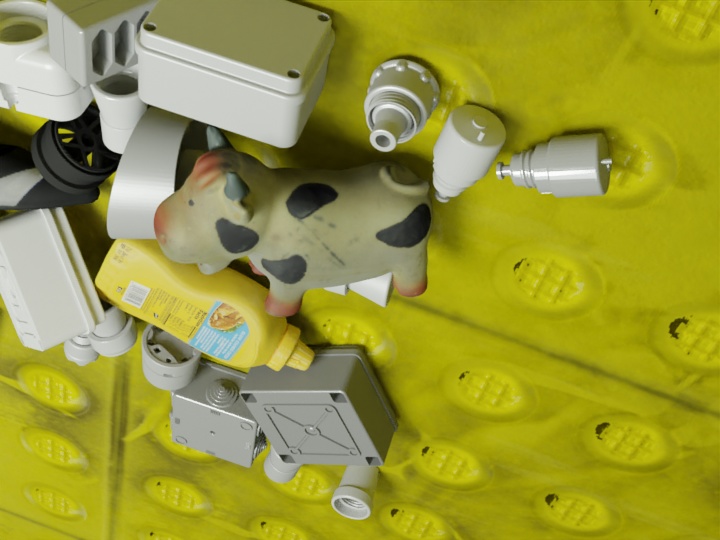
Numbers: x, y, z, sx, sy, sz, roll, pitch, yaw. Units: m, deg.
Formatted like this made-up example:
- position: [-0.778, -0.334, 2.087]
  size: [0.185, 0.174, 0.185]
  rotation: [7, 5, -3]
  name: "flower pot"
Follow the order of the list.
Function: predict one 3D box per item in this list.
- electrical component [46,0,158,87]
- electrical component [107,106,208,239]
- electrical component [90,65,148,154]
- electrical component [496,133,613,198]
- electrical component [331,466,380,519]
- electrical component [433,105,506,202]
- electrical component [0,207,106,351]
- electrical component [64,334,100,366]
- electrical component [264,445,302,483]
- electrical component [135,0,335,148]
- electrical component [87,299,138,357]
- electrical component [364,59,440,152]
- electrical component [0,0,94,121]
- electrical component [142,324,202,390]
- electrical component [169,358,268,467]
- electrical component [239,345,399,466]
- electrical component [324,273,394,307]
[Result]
- position: [-0.180, -0.171, 0.716]
  size: [0.077, 0.066, 0.047]
  rotation: [41, 144, 22]
  name: "electrical component"
- position: [-0.145, -0.068, 0.780]
  size: [0.064, 0.099, 0.099]
  rotation: [6, 137, 8]
  name: "electrical component"
- position: [-0.172, -0.117, 0.783]
  size: [0.044, 0.044, 0.065]
  rotation: [17, 143, 5]
  name: "electrical component"
- position: [0.129, -0.067, 0.706]
  size: [0.078, 0.040, 0.040]
  rotation: [-1, 134, 24]
  name: "electrical component"
- position: [-0.003, 0.215, 1.057]
  size: [0.040, 0.046, 0.040]
  rotation: [12, 138, 11]
  name: "electrical component"
- position: [0.068, -0.075, 0.724]
  size: [0.040, 0.040, 0.078]
  rotation: [23, 139, -2]
  name: "electrical component"
- position: [-0.265, 0.004, 0.893]
  size: [0.078, 0.057, 0.113]
  rotation: [1, 113, 59]
  name: "electrical component"
- position: [-0.260, 0.061, 1.013]
  size: [0.035, 0.035, 0.061]
  rotation: [22, 137, 0]
  name: "electrical component"
- position: [-0.072, 0.183, 1.058]
  size: [0.044, 0.044, 0.065]
  rotation: [24, 143, -2]
  name: "electrical component"
- position: [-0.080, -0.137, 0.693]
  size: [0.113, 0.078, 0.057]
  rotation: [19, 142, 4]
  name: "electrical component"
- position: [-0.229, 0.045, 0.975]
  size: [0.045, 0.045, 0.055]
  rotation: [6, 137, 17]
  name: "electrical component"
- position: [0.023, -0.103, 0.697]
  size: [0.048, 0.062, 0.048]
  rotation: [12, 138, 11]
  name: "electrical component"
- position: [-0.238, -0.152, 0.763]
  size: [0.095, 0.053, 0.059]
  rotation: [15, 139, 8]
  name: "electrical component"
- position: [-0.171, 0.077, 0.978]
  size: [0.055, 0.055, 0.047]
  rotation: [21, 142, 1]
  name: "electrical component"
- position: [-0.133, 0.138, 1.029]
  size: [0.100, 0.048, 0.099]
  rotation: [18, 139, 4]
  name: "electrical component"
- position: [-0.035, 0.123, 0.966]
  size: [0.109, 0.056, 0.108]
  rotation: [-3, 133, 26]
  name: "electrical component"
- position: [0.000, 0.000, 0.829]
  size: [0.055, 0.045, 0.045]
  rotation: [16, 138, 7]
  name: "electrical component"
